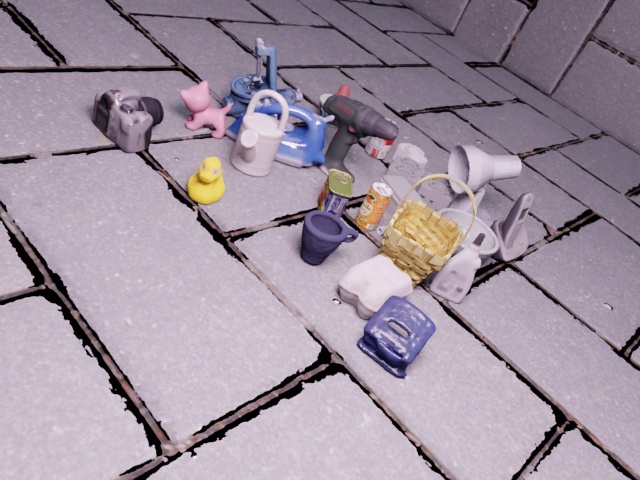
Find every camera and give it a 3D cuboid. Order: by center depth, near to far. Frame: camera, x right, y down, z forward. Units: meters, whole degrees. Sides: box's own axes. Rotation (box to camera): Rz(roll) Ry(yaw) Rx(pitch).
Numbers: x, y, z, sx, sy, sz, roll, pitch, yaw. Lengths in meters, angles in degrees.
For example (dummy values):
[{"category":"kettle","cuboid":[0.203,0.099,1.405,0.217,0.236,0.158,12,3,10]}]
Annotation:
[{"category":"camera","cuboid":[-0.404,-0.277,1.257,0.143,0.101,0.137,42,38,22]}]

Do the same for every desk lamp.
[{"category":"desk lamp","cuboid":[0.409,-0.138,1.481,0.204,0.213,0.117,8,38,-23]}]

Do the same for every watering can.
[{"category":"watering can","cuboid":[-0.132,-0.245,1.302,0.101,0.194,0.172,14,36,-16]}]

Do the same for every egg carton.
[{"category":"egg carton","cuboid":[0.110,0.090,1.123,0.107,0.069,0.151,42,38,23]}]

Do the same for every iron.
[{"category":"iron","cuboid":[-0.095,-0.282,1.420,0.259,0.141,0.118,16,36,-14]}]

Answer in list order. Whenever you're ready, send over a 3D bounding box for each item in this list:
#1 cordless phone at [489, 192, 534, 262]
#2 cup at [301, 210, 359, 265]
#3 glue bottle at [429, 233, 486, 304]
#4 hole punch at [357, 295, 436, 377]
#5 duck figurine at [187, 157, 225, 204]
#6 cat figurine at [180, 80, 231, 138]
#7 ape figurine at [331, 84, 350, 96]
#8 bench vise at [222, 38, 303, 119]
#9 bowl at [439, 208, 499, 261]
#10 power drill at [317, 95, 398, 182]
[{"category":"cordless phone","cuboid":[0.498,-0.042,1.437,0.148,0.185,0.094,-19,54,-45]},{"category":"cup","cuboid":[0.011,0.004,1.151,0.118,0.095,0.091,11,37,-20]},{"category":"glue bottle","cuboid":[0.299,0.053,1.198,0.078,0.173,0.037,27,35,2]},{"category":"hole punch","cuboid":[0.138,0.169,1.017,0.108,0.091,0.101,36,36,15]},{"category":"duck figurine","cuboid":[-0.229,-0.135,1.192,0.077,0.086,0.104,22,35,-4]},{"category":"cat figurine","cuboid":[-0.277,-0.322,1.380,0.128,0.117,0.067,15,36,-15]},{"category":"ape figurine","cuboid":[0.067,-0.435,1.765,0.077,0.092,0.076,33,35,12]},{"category":"bench vise","cuboid":[-0.140,-0.419,1.503,0.208,0.219,0.121,-14,51,-43]},{"category":"bowl","cuboid":[0.339,0.001,1.378,0.168,0.074,0.167,17,35,-12]},{"category":"power drill","cuboid":[0.079,-0.247,1.423,0.076,0.208,0.229,-14,50,-42]}]
